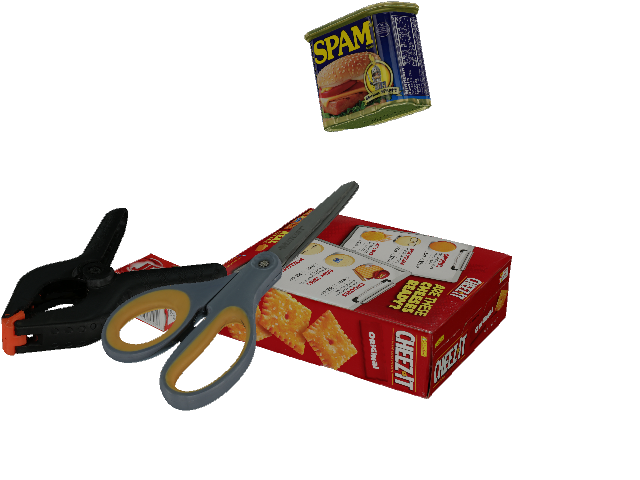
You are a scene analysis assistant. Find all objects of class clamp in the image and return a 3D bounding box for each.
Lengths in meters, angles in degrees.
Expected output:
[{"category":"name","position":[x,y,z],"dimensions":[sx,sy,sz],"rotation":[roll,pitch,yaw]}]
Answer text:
[{"category":"clamp","position":[-0.167,0.028,0.783],"dimensions":[0.171,0.039,0.120],"rotation":[-21,38,-40]}]

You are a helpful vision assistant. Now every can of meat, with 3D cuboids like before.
[{"category":"can of meat","position":[0.040,-0.141,0.884],"dimensions":[0.057,0.084,0.102],"rotation":[-7,-4,-43]}]

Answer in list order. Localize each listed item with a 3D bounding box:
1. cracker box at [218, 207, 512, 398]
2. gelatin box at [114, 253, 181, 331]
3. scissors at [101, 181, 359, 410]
[{"category":"cracker box","position":[0.036,0.049,0.936],"dimensions":[0.214,0.072,0.163],"rotation":[14,29,29]},{"category":"gelatin box","position":[-0.158,0.048,1.036],"dimensions":[0.089,0.030,0.073],"rotation":[22,30,30]},{"category":"scissors","position":[-0.053,0.019,0.625],"dimensions":[0.096,0.016,0.201],"rotation":[11,43,17]}]
